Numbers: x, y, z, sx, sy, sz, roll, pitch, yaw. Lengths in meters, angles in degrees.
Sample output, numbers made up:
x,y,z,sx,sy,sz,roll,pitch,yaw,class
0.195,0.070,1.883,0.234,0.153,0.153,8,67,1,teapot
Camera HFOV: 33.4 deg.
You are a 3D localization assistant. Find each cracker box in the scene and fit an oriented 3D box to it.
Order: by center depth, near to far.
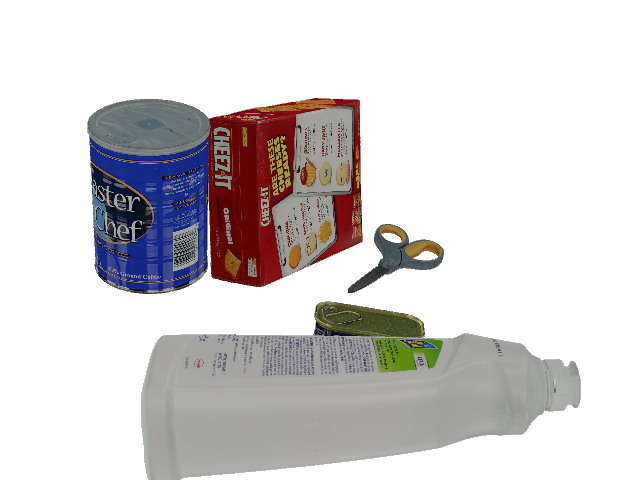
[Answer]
x,y,z,sx,sy,sz,roll,pitch,yaw,class
-0.033,-0.058,1.116,0.072,0.164,0.213,6,15,29,cracker box

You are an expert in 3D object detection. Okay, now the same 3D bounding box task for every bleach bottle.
x,y,z,sx,sy,sz,roll,pitch,yaw,class
0.027,0.092,0.626,0.251,0.068,0.102,-2,19,-1,bleach bottle

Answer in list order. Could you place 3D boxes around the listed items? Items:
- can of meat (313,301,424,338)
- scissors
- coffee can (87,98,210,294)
x,y,z,sx,sy,sz,roll,pitch,yaw,class
0.038,0.111,0.988,0.102,0.084,0.057,10,19,-1,can of meat
0.069,0.018,1.254,0.201,0.016,0.096,-12,40,-46,scissors
-0.148,-0.039,0.931,0.103,0.140,0.103,3,30,-2,coffee can
